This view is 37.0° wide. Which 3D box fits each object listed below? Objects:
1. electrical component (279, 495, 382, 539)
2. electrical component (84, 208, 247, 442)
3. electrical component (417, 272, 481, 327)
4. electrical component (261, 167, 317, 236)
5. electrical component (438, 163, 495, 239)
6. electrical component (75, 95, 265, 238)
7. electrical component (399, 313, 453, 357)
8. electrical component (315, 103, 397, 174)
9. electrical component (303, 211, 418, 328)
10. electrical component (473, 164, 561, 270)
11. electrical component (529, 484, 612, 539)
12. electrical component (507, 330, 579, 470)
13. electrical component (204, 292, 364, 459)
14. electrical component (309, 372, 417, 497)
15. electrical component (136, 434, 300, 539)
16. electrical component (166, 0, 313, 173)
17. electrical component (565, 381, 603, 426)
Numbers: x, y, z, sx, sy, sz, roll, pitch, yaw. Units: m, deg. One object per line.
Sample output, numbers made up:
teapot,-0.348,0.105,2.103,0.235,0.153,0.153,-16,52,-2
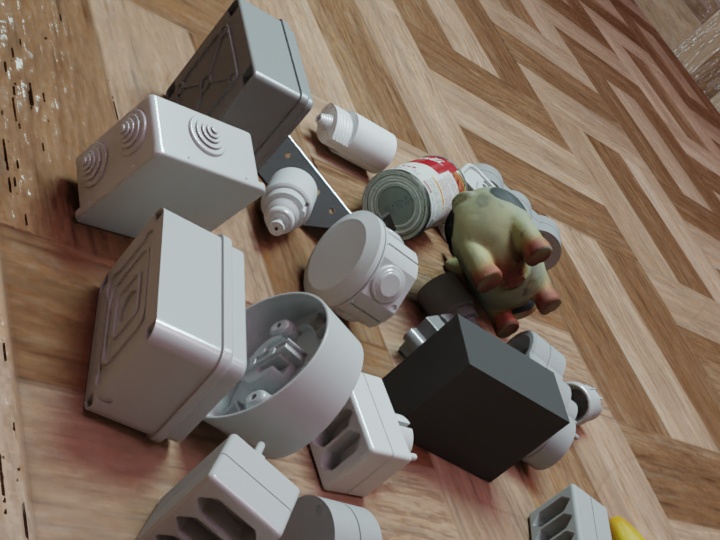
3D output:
electrical component,-0.019,0.179,0.558,0.074,0.052,0.138,24,34,-39
electrical component,-0.108,0.031,0.608,0.057,0.078,0.113,28,31,-27
electrical component,0.081,0.038,0.920,0.040,0.040,0.078,4,49,-54
electrical component,-0.058,-0.050,0.837,0.040,0.040,0.078,40,27,-14
electrical component,0.117,-0.051,1.076,0.095,0.059,0.054,46,26,0
electrical component,-0.124,-0.061,0.691,0.100,0.100,0.048,17,51,-45
electrical component,0.070,0.068,0.857,0.055,0.048,0.066,49,25,21
electrical component,-0.009,-0.126,1.014,0.081,0.043,0.043,25,33,-37
electrical component,0.000,0.000,0.811,0.051,0.080,0.080,35,28,-34
electrical component,0.156,-0.047,1.138,0.138,0.052,0.073,40,27,-14
electrical component,0.171,0.212,0.801,0.077,0.047,0.065,38,27,-17
electrical component,0.159,0.117,0.911,0.074,0.052,0.138,38,27,-18
electrical component,-0.049,0.060,0.637,0.064,0.099,0.099,43,26,-23
electrical component,0.009,0.109,0.705,0.077,0.047,0.065,21,36,-43
electrical component,-0.068,0.117,0.560,0.047,0.066,0.076,43,26,-8
electrical component,-0.095,-0.131,0.819,0.056,0.108,0.108,24,34,-34
electrical component,0.198,0.122,0.980,0.046,0.040,0.040,9,44,-60
